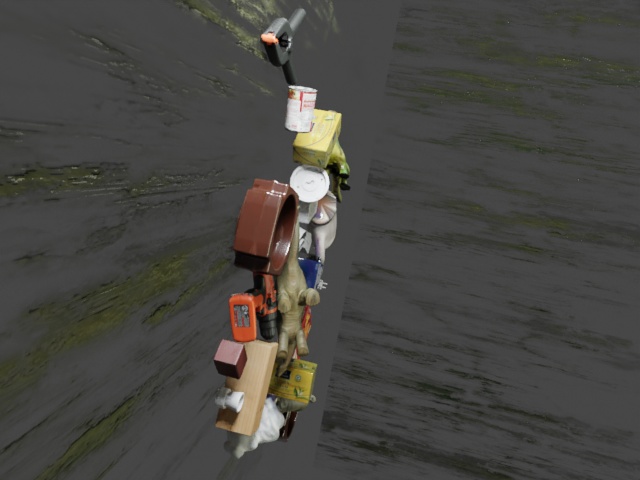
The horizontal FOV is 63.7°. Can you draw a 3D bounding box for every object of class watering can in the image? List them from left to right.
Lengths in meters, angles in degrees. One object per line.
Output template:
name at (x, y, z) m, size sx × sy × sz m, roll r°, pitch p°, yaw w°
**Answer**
watering can at (0.005, -0.089, 1.760) m, size 0.219 × 0.104 × 0.356 m, roll 90°, pitch 2°, yaw -49°

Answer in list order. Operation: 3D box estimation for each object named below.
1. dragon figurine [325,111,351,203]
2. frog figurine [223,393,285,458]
dragon figurine at (0.056, -0.306, 1.788) m, size 0.404 × 0.122 × 0.246 m, roll 76°, pitch 19°, yaw -71°
frog figurine at (-0.167, 0.489, 1.313) m, size 0.163 × 0.137 × 0.120 m, roll -69°, pitch 150°, yaw -48°
